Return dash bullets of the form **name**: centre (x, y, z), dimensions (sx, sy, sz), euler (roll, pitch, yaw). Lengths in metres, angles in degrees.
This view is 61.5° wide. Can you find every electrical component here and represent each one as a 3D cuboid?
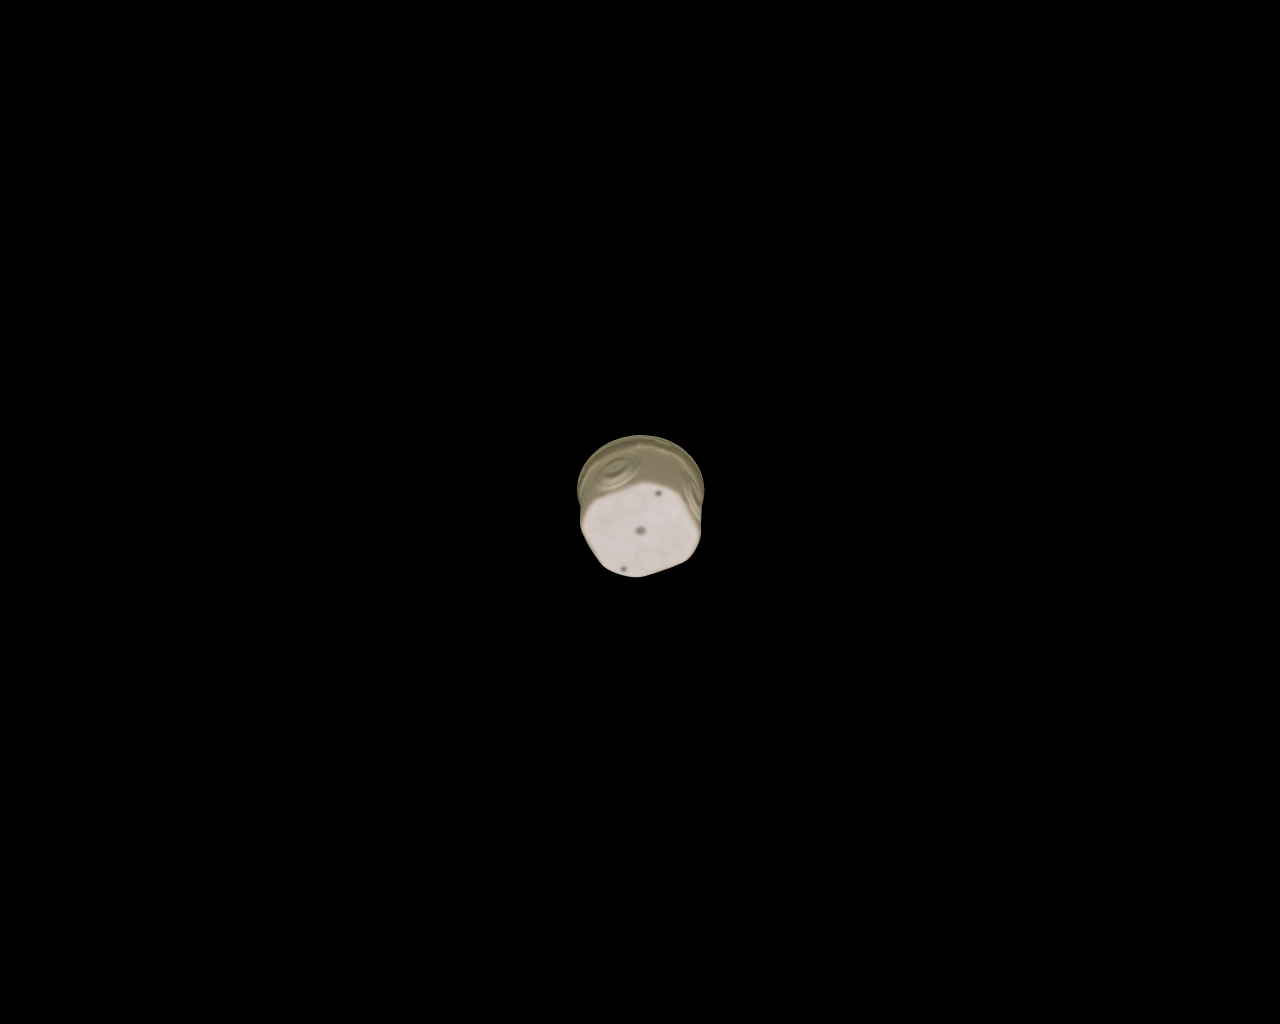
- **electrical component**: centre (0.001, -0.003, 0.650), dimensions (0.080, 0.080, 0.051), euler (0, 34, 0)
